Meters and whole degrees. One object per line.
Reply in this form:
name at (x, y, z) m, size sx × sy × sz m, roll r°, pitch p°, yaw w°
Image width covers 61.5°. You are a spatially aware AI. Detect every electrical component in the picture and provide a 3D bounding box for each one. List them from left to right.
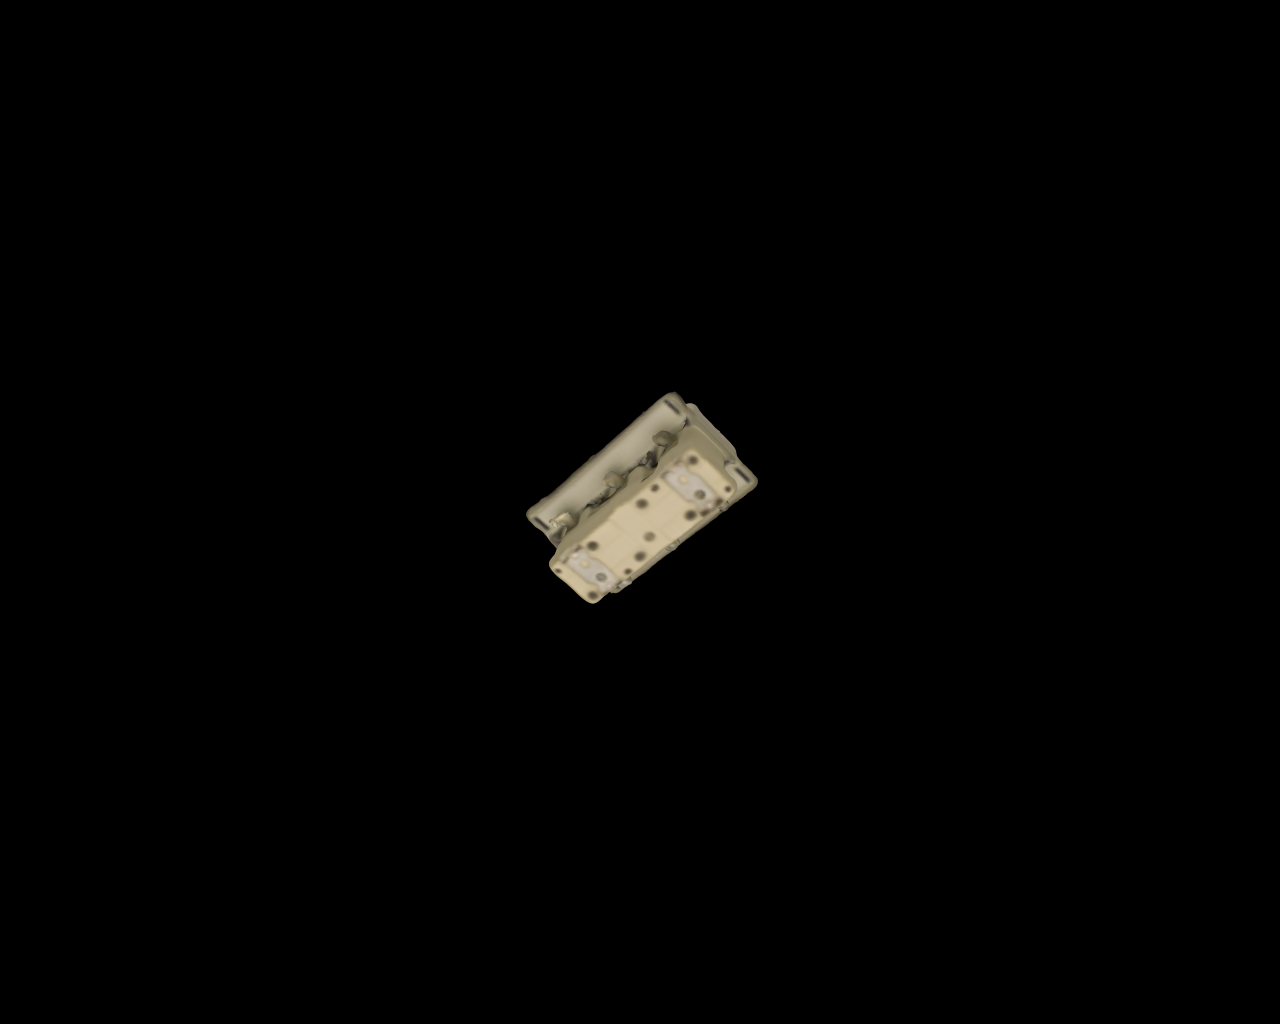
electrical component at (0.001, -0.003, 0.650) m, size 0.121 × 0.078 × 0.063 m, roll -38°, pitch 22°, yaw 18°
